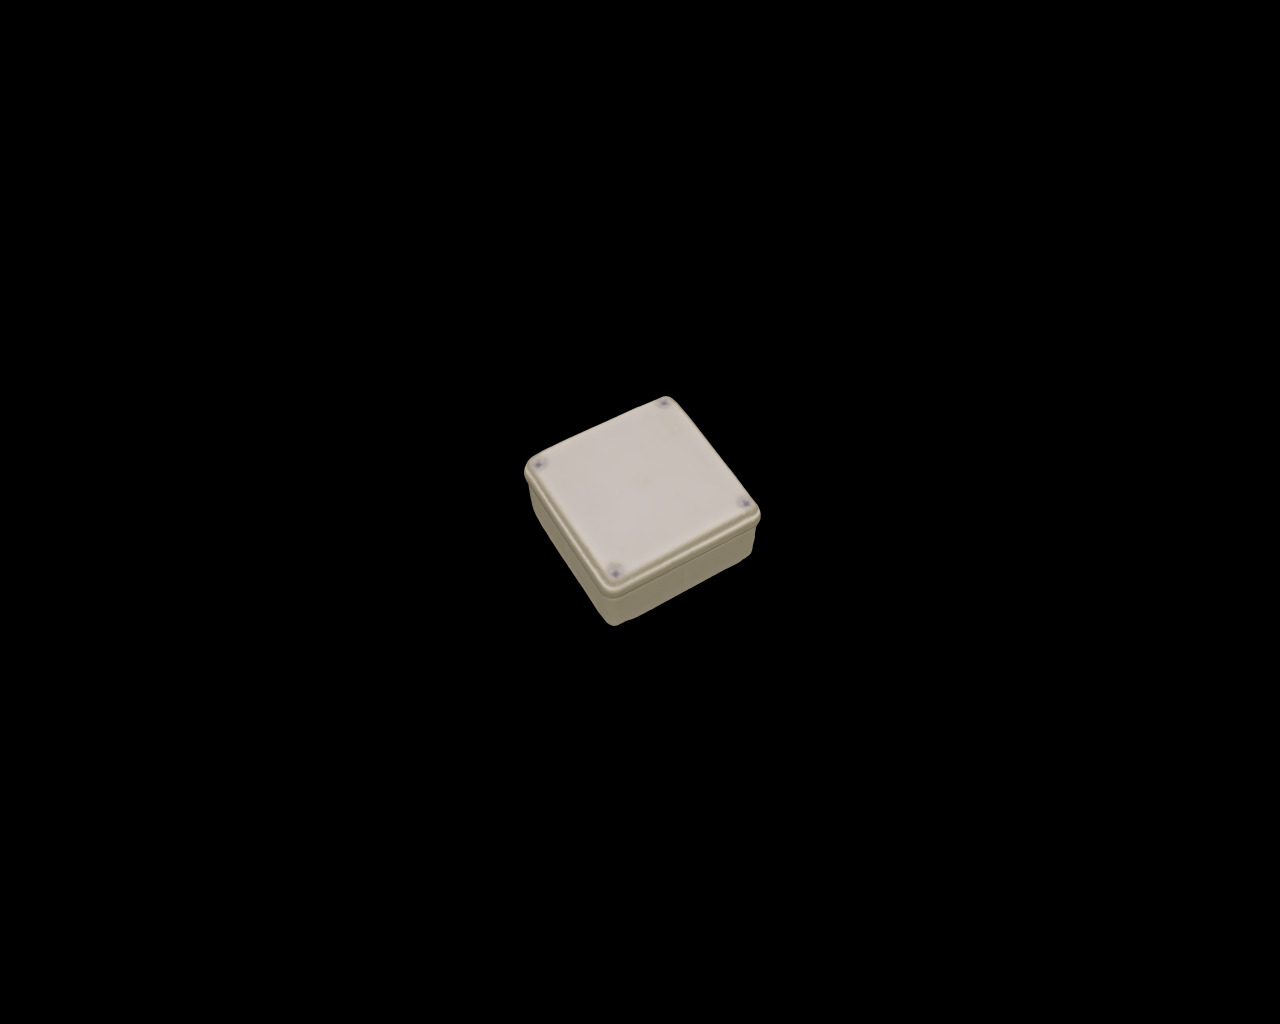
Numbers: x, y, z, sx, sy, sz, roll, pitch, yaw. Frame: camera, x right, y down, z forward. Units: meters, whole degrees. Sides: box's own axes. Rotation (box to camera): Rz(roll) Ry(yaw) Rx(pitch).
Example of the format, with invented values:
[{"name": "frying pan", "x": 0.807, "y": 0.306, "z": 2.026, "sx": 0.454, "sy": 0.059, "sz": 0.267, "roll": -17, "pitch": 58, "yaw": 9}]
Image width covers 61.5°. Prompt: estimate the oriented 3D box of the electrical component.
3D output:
[{"name": "electrical component", "x": 0.001, "y": -0.003, "z": 0.650, "sx": 0.109, "sy": 0.109, "sz": 0.056, "roll": -26, "pitch": -30, "yaw": -16}]
